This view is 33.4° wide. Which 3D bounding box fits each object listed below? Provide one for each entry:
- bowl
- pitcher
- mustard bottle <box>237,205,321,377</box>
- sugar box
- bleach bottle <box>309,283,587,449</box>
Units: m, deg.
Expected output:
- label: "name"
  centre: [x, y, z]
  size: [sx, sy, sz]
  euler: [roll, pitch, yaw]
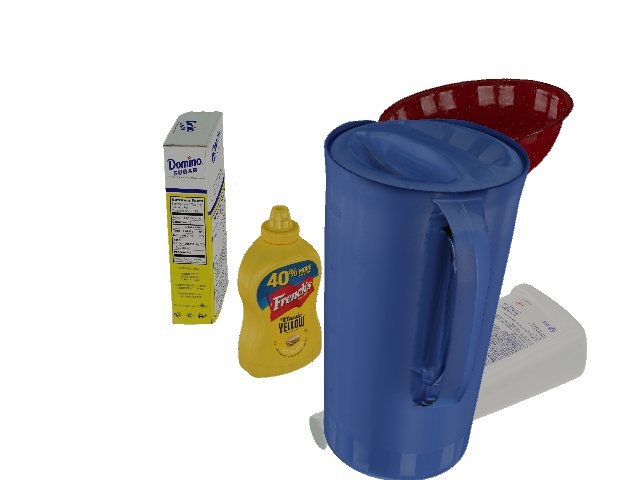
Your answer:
- label: "bowl"
  centre: [0.132, -0.085, 0.900]
  size: [0.162, 0.055, 0.162]
  euler: [-9, 25, 4]
- label: "pitcher"
  centre: [0.064, 0.047, 0.732]
  size: [0.145, 0.243, 0.149]
  euler: [18, 30, 27]
- label: "mustard bottle"
  centre: [-0.044, 0.052, 1.163]
  size: [0.096, 0.192, 0.058]
  euler: [-15, 30, -29]
- label: "sugar box"
  centre: [-0.113, -0.021, 0.973]
  size: [0.048, 0.176, 0.093]
  euler: [0, 25, 4]
- label: "bleach bottle"
  centre: [0.103, 0.117, 0.923]
  size: [0.250, 0.068, 0.103]
  euler: [-18, 32, -22]
